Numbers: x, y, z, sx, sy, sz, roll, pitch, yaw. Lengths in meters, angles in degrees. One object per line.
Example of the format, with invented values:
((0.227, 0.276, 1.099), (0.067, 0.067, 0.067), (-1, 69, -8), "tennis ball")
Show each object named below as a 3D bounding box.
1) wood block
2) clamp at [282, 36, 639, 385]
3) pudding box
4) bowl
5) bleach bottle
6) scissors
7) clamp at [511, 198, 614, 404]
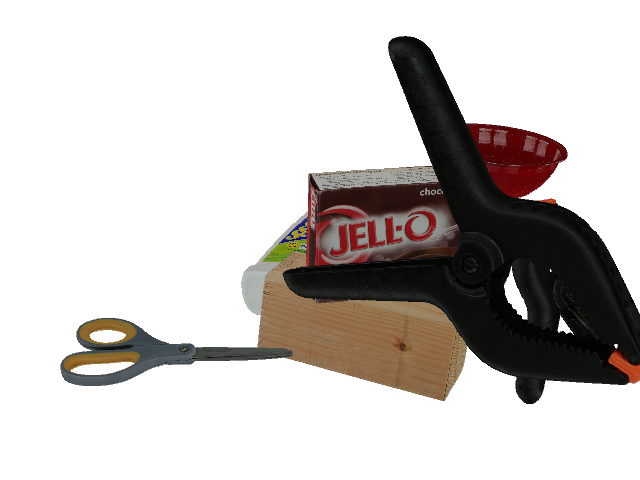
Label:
((0.048, 0.087, 1.122), (0.206, 0.091, 0.090), (14, 22, 17), "wood block")
((0.085, -0.001, 0.561), (0.210, 0.165, 0.036), (29, 25, 25), "clamp")
((0.047, -0.006, 0.772), (0.113, 0.090, 0.039), (-6, 29, -13), "pudding box")
((0.207, -0.090, 1.263), (0.162, 0.055, 0.162), (5, 23, -2), "bowl")
((-0.003, 0.003, 1.321), (0.103, 0.068, 0.250), (7, 33, 19), "bleach bottle")
((-0.135, 0.093, 0.967), (0.201, 0.016, 0.096), (-8, 33, -17), "scissors")
((0.195, 0.054, 0.911), (0.120, 0.171, 0.039), (-23, 7, -40), "clamp")
